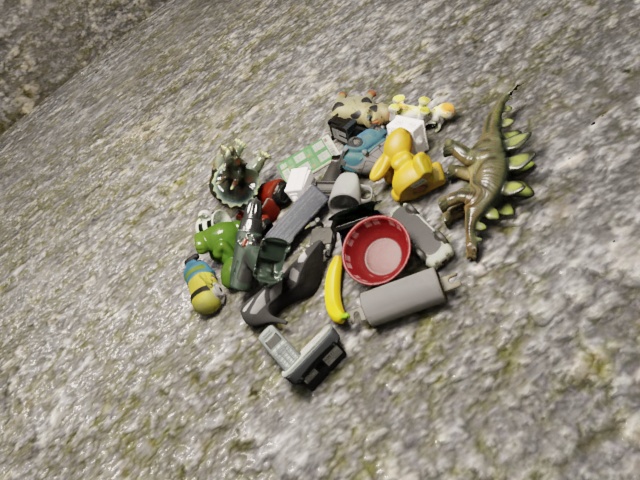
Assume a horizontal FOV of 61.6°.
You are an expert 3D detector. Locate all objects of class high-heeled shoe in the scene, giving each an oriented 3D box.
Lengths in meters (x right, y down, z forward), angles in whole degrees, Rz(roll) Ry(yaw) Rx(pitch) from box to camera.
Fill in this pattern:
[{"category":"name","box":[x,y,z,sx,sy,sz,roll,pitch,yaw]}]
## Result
[{"category":"high-heeled shoe","box":[-0.090,0.101,1.283,0.145,0.086,0.248,12,65,38]}]

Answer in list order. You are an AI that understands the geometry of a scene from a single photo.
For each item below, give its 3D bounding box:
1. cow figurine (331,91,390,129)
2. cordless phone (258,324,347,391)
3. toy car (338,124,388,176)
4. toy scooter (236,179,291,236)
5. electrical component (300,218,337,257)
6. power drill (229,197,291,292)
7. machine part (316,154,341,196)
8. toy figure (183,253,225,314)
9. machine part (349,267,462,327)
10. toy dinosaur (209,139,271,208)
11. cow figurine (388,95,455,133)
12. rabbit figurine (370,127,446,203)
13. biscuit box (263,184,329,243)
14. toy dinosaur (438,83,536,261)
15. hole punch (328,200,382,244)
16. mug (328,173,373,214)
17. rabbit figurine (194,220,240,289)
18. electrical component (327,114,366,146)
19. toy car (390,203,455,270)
[{"category":"cow figurine","box":[0.120,-0.359,1.520,0.195,0.085,0.127,9,55,32]},{"category":"cordless phone","box":[-0.046,0.221,1.166,0.146,0.088,0.184,-46,43,-8]},{"category":"toy car","box":[0.128,-0.222,1.402,0.162,0.109,0.103,-37,74,-28]},{"category":"toy scooter","box":[-0.163,-0.091,1.483,0.135,0.075,0.184,9,66,36]},{"category":"electrical component","box":[-0.002,-0.005,1.340,0.078,0.045,0.102,-3,54,30]},{"category":"power drill","box":[-0.148,0.016,1.259,0.207,0.086,0.232,15,92,56]},{"category":"machine part","box":[0.033,-0.173,1.457,0.084,0.039,0.139,2,58,37]},{"category":"toy figure","box":[-0.307,0.117,1.398,0.089,0.082,0.180,-46,50,7]},{"category":"machine part","box":[0.173,0.119,1.120,0.243,0.079,0.079,-22,48,15]},{"category":"toy dinosaur","box":[-0.263,-0.174,1.547,0.405,0.131,0.192,-14,46,64]},{"category":"cow figurine","box":[0.266,-0.320,1.411,0.168,0.098,0.068,10,53,14]},{"category":"rabbit figurine","box":[0.206,-0.186,1.308,0.162,0.122,0.173,-34,66,40]},{"category":"biscuit box","box":[-0.063,-0.051,1.385,0.063,0.059,0.202,43,80,-2]},{"category":"toy dinosaur","box":[0.381,-0.169,1.214,0.199,0.105,0.471,2,66,22]},{"category":"hole punch","box":[0.093,-0.028,1.289,0.142,0.092,0.116,-21,22,18]},{"category":"mug","box":[0.080,-0.123,1.365,0.110,0.080,0.107,-5,47,15]},{"category":"rabbit figurine","box":[-0.225,0.045,1.407,0.159,0.121,0.170,-23,65,3]},{"category":"electrical component","box":[0.083,-0.298,1.497,0.119,0.074,0.048,33,66,30]},{"category":"toy car","box":[0.222,-0.012,1.211,0.073,0.056,0.202,-42,44,4]}]
